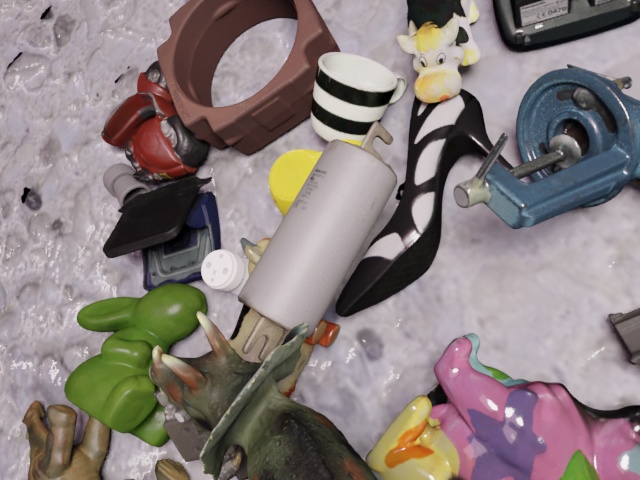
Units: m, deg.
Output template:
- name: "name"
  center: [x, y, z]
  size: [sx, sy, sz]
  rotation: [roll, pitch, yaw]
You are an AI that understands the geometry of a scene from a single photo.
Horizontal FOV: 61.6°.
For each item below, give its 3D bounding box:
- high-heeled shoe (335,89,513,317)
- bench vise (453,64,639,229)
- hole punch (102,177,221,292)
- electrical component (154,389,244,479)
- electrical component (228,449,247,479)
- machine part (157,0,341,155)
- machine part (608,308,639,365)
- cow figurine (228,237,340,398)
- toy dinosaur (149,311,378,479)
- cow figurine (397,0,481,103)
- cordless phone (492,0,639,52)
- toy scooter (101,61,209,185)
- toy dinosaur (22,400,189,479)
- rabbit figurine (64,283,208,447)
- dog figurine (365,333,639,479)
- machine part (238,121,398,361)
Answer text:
- name: "high-heeled shoe"
  center: [0.076, -0.048, 0.544]
  size: [0.249, 0.086, 0.145]
  rotation: [-42, 60, 3]
- name: "bench vise"
  center: [0.224, -0.058, 0.432]
  size: [0.241, 0.128, 0.224]
  rotation: [-21, 55, -19]
- name: "hole punch"
  center: [-0.180, -0.006, 0.652]
  size: [0.142, 0.092, 0.116]
  rotation: [-17, 40, 22]
- name: "electrical component"
  center: [-0.115, 0.189, 0.530]
  size: [0.078, 0.045, 0.102]
  rotation: [-14, 109, 14]
- name: "electrical component"
  center: [-0.077, 0.215, 0.570]
  size: [0.094, 0.021, 0.063]
  rotation: [-33, 65, 13]
- name: "machine part"
  center: [-0.086, -0.222, 0.659]
  size: [0.201, 0.087, 0.201]
  rotation: [-31, 67, 14]
- name: "machine part"
  center: [0.296, 0.108, 0.419]
  size: [0.084, 0.039, 0.139]
  rotation: [-21, 62, 6]
- name: "cow figurine"
  center: [-0.049, 0.080, 0.563]
  size: [0.127, 0.085, 0.195]
  rotation: [27, 89, 22]
- name: "toy dinosaur"
  center: [0.006, 0.203, 0.351]
  size: [0.131, 0.191, 0.405]
  rotation: [-27, 45, -15]
- name: "cow figurine"
  center: [0.118, -0.218, 0.535]
  size: [0.068, 0.098, 0.167]
  rotation: [-7, 50, 24]
- name: "cordless phone"
  center: [0.246, -0.294, 0.546]
  size: [0.147, 0.088, 0.184]
  rotation: [-10, 61, 22]
- name: "toy scooter"
  center: [-0.227, -0.139, 0.706]
  size: [0.135, 0.075, 0.184]
  rotation: [-32, 62, 13]
- name: "toy dinosaur"
  center: [-0.221, 0.324, 0.564]
  size: [0.472, 0.105, 0.198]
  rotation: [29, 96, 37]
- name: "rabbit figurine"
  center: [-0.200, 0.124, 0.618]
  size: [0.159, 0.121, 0.170]
  rotation: [16, 65, 34]
- name: "dog figurine"
  center: [0.170, 0.182, 0.424]
  size: [0.219, 0.108, 0.191]
  rotation: [36, 91, 25]
- name: "machine part"
  center: [-0.001, -0.001, 0.489]
  size: [0.079, 0.079, 0.243]
  rotation: [27, 83, 28]
